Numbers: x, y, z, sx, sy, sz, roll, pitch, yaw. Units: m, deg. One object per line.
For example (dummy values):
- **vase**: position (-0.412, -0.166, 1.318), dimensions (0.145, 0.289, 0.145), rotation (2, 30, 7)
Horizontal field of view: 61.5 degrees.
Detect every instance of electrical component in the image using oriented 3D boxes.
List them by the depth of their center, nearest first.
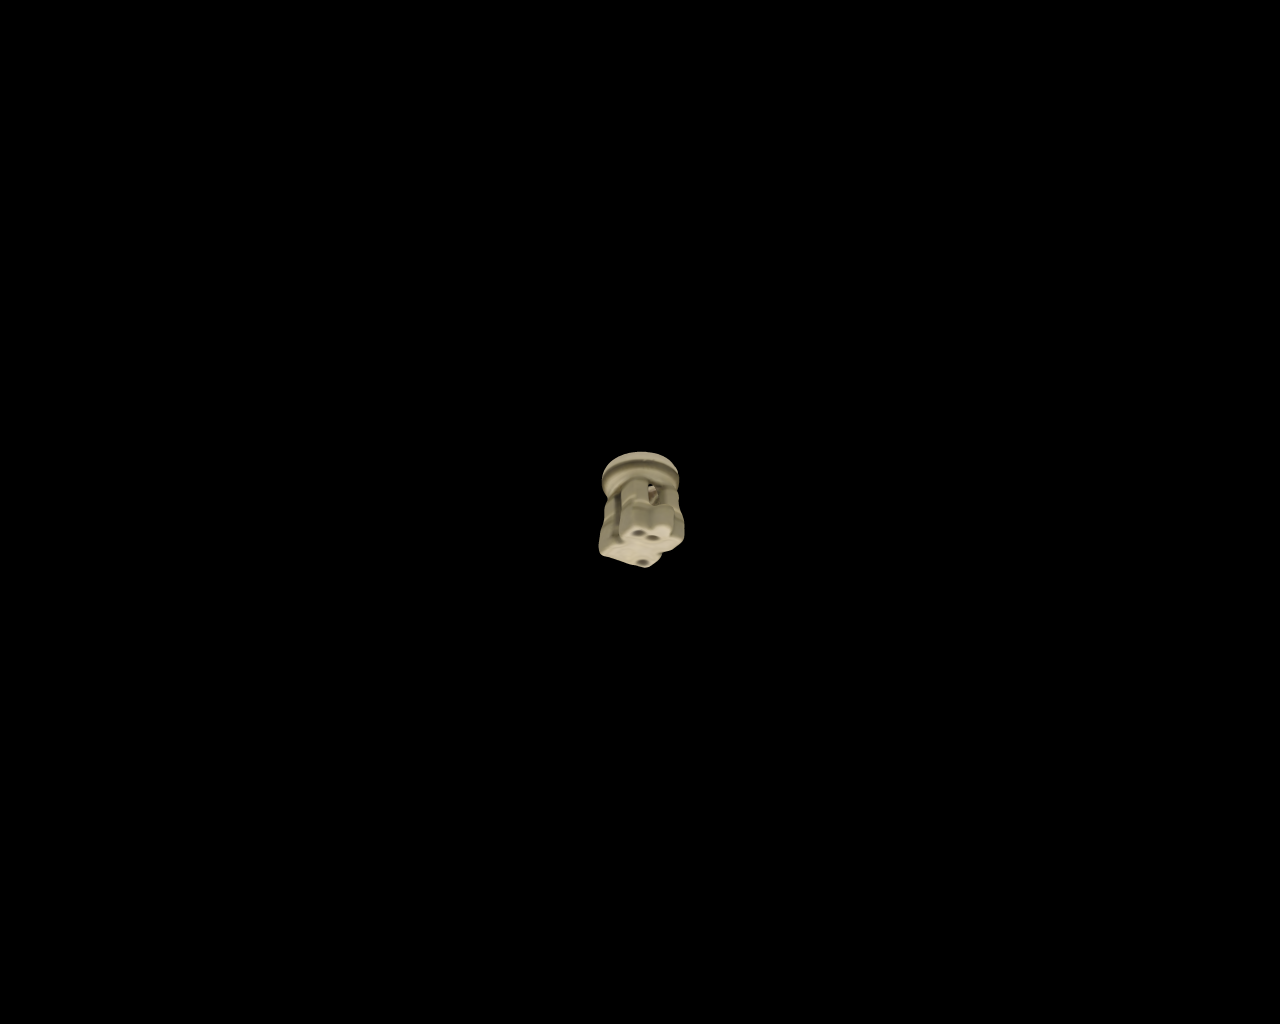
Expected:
- **electrical component**: position (0.001, -0.003, 0.650), dimensions (0.048, 0.055, 0.066), rotation (18, -35, -27)
